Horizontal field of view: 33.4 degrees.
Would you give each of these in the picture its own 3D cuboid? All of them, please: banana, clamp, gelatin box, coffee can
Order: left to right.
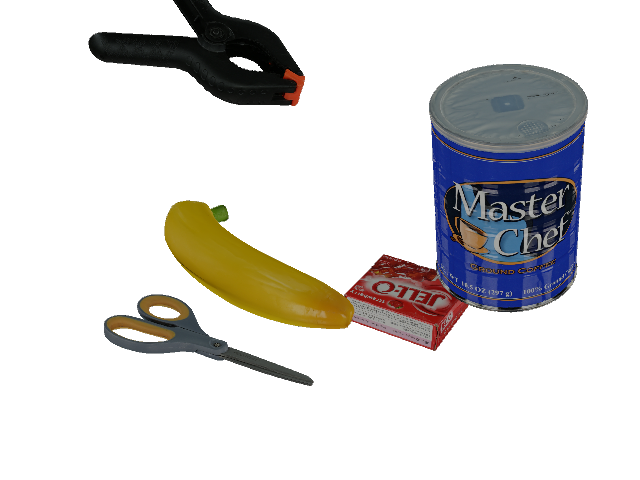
[{"bbox_3d":[-0.089,-0.167,0.872,0.171,0.120,0.039,21,-27,-4],"label":"clamp"},{"bbox_3d":[-0.054,0.009,0.682,0.069,0.037,0.198,-11,27,-26],"label":"banana"},{"bbox_3d":[0.076,0.051,0.913,0.089,0.030,0.073,17,37,25],"label":"gelatin box"},{"bbox_3d":[0.129,-0.036,0.739,0.103,0.140,0.103,-5,38,3],"label":"coffee can"}]

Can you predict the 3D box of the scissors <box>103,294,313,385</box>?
[{"bbox_3d":[-0.100,0.090,0.999,0.202,0.016,0.096,10,29,3],"label":"scissors"}]
